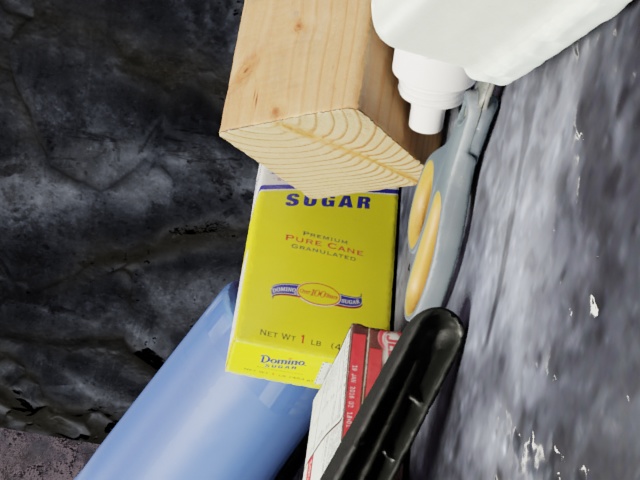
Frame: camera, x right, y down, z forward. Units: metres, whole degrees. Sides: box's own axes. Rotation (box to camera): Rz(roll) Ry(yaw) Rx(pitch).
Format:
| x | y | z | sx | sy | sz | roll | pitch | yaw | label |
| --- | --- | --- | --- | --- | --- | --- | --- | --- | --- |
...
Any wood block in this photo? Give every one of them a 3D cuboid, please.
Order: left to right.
| x | y | z | sx | sy | sz | roll | pitch | yaw | label |
| --- | --- | --- | --- | --- | --- | --- | --- | --- | --- |
| 0.020 | -0.139 | 0.607 | 0.090 | 0.090 | 0.206 | 33 | -122 | -48 | wood block |

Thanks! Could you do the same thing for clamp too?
| x | y | z | sx | sy | sz | roll | pitch | yaw | label |
| --- | --- | --- | --- | --- | --- | --- | --- | --- | --- |
| 0.000 | 0.131 | 0.447 | 0.210 | 0.036 | 0.164 | -46 | 21 | 35 | clamp |

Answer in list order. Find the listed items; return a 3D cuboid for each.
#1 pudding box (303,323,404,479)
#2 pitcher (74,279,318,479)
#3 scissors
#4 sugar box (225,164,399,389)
| x | y | z | sx | sy | sz | roll | pitch | yaw | label |
| --- | --- | --- | --- | --- | --- | --- | --- | --- | --- |
| 0.018 | 0.110 | 0.578 | 0.114 | 0.039 | 0.090 | 114 | 167 | -57 | pudding box |
| -0.078 | 0.151 | 0.809 | 0.243 | 0.145 | 0.149 | -54 | -1 | 21 | pitcher |
| 0.069 | -0.058 | 0.505 | 0.096 | 0.016 | 0.202 | -95 | 18 | -69 | scissors |
| 0.000 | 0.007 | 0.671 | 0.048 | 0.093 | 0.176 | 111 | 168 | -54 | sugar box |
